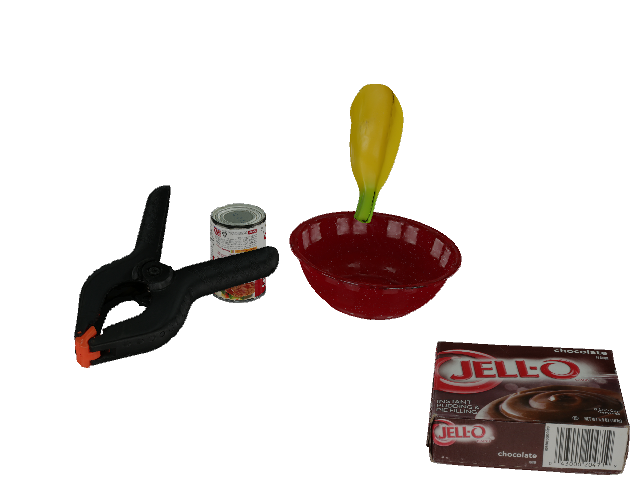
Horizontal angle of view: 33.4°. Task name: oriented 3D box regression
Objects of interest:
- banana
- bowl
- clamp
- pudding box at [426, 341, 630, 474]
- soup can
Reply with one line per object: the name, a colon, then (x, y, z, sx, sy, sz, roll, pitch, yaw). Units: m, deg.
banana: (0.037, -0.085, 0.814, 0.037, 0.070, 0.197, 24, 25, -7)
bowl: (0.049, 0.029, 1.004, 0.162, 0.055, 0.162, 5, 25, -2)
clamp: (-0.128, 0.024, 0.800, 0.120, 0.039, 0.171, 33, 50, 28)
pudding box: (0.123, 0.098, 0.643, 0.113, 0.039, 0.090, 4, 24, 7)
soup can: (-0.099, 0.014, 1.282, 0.068, 0.102, 0.068, 1, 26, -1)
